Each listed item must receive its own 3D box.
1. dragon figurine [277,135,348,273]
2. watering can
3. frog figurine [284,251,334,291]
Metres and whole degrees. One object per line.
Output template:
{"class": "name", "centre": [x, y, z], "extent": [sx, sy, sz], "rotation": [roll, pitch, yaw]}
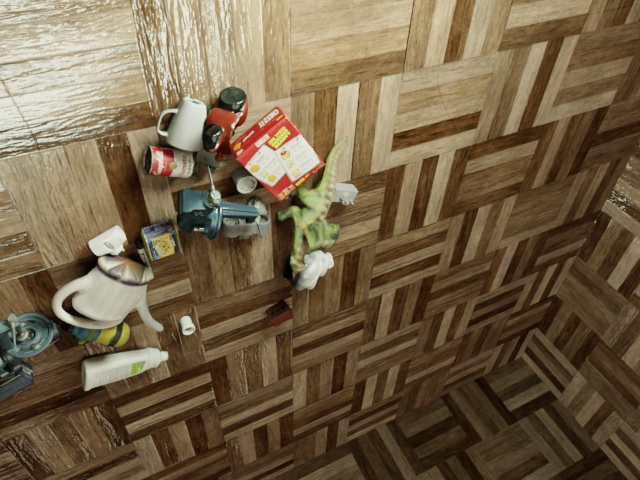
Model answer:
{"class": "dragon figurine", "centre": [0.004, -0.073, 1.443], "extent": [0.122, 0.248, 0.403], "rotation": [11, 125, -35]}
{"class": "watering can", "centre": [-0.527, 0.154, 1.386], "extent": [0.345, 0.106, 0.222], "rotation": [21, 110, -49]}
{"class": "frog figurine", "centre": [-0.025, 0.099, 1.689], "extent": [0.159, 0.124, 0.135], "rotation": [2, 110, -21]}
